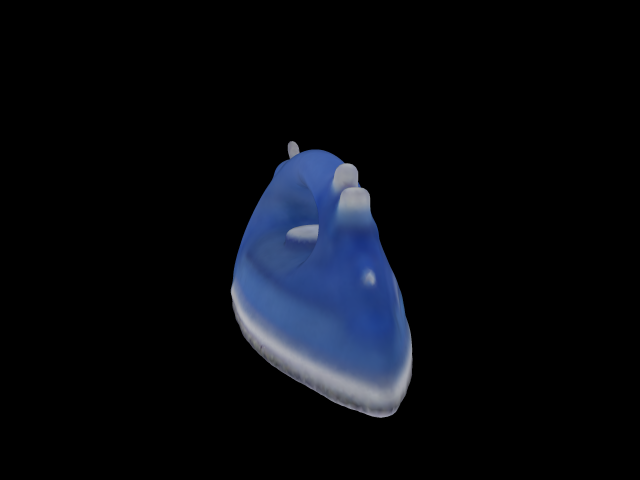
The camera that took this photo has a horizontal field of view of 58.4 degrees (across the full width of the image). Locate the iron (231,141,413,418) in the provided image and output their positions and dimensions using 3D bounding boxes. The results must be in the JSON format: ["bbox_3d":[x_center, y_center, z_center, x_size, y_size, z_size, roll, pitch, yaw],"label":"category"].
[{"bbox_3d":[0.004,0.001,0.400,0.119,0.141,0.257,-3,10,-15],"label":"iron"}]
